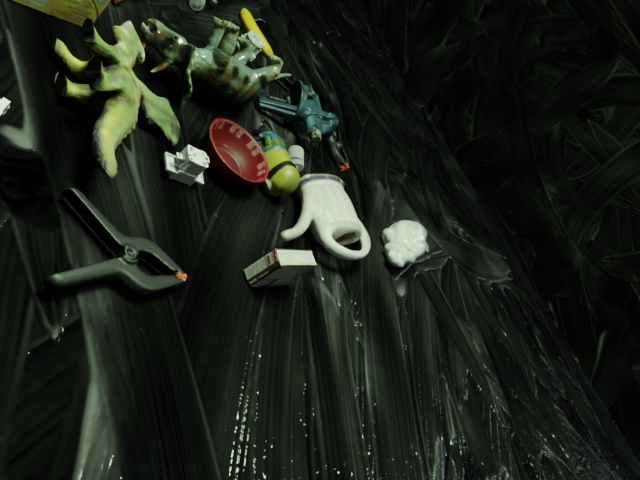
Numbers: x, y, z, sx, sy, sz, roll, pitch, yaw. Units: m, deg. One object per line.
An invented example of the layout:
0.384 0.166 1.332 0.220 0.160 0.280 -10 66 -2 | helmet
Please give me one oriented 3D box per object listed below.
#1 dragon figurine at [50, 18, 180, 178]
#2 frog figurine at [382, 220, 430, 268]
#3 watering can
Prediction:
-0.328 -0.244 0.906 0.241 0.121 0.417 21 44 -58 | dragon figurine
0.232 0.009 1.466 0.139 0.120 0.161 31 27 28 | frog figurine
0.004 -0.060 1.194 0.346 0.103 0.228 14 47 -52 | watering can
